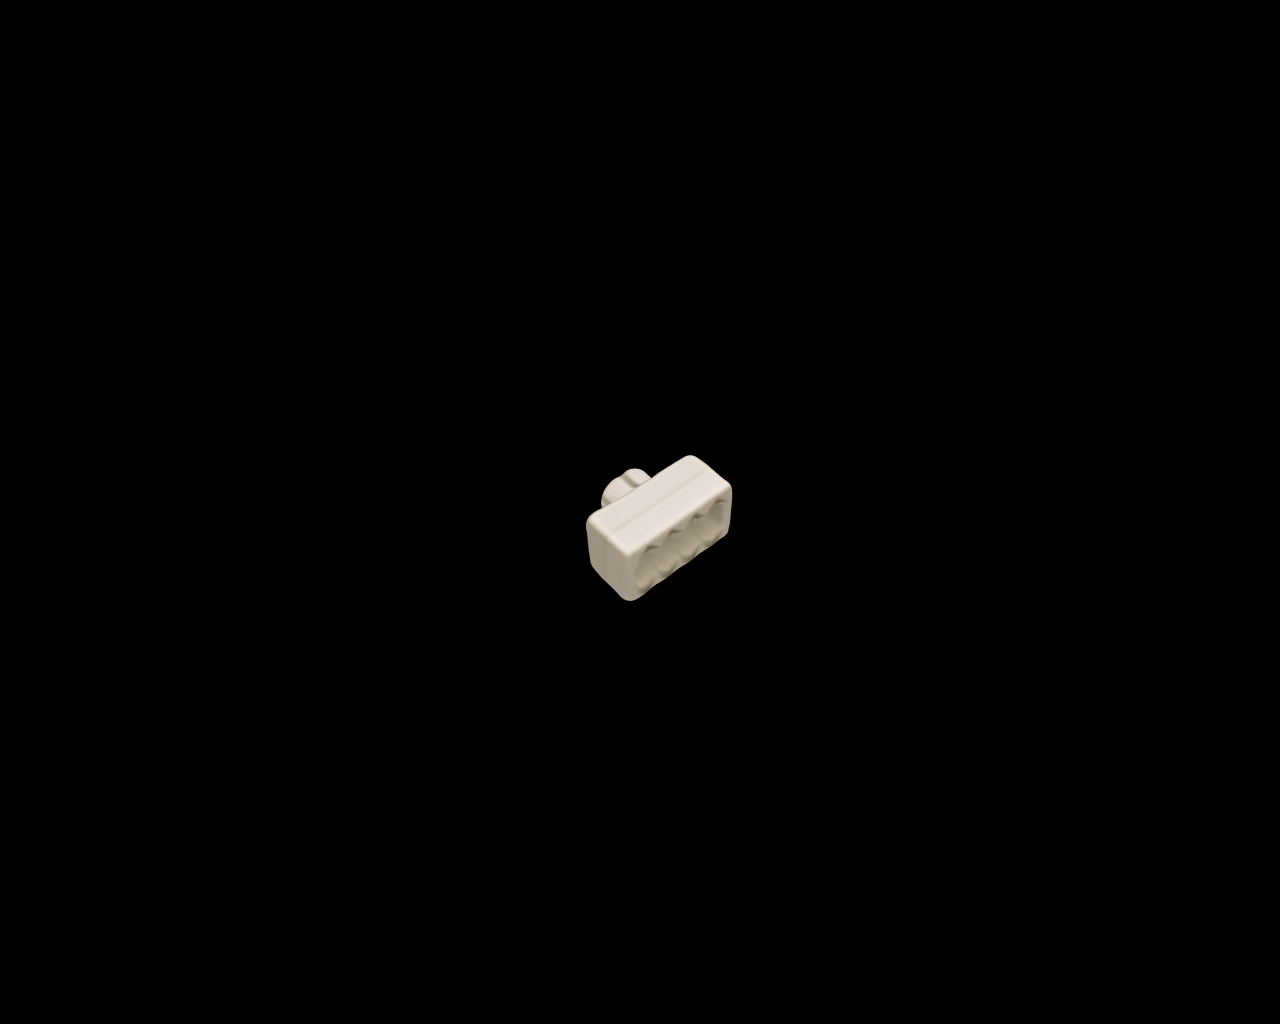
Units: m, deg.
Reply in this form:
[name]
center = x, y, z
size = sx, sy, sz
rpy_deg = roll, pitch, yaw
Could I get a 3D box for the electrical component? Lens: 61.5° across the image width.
[electrical component]
center = 0.001, -0.003, 0.650
size = 0.083, 0.047, 0.076
rpy_deg = -33, 58, -24
